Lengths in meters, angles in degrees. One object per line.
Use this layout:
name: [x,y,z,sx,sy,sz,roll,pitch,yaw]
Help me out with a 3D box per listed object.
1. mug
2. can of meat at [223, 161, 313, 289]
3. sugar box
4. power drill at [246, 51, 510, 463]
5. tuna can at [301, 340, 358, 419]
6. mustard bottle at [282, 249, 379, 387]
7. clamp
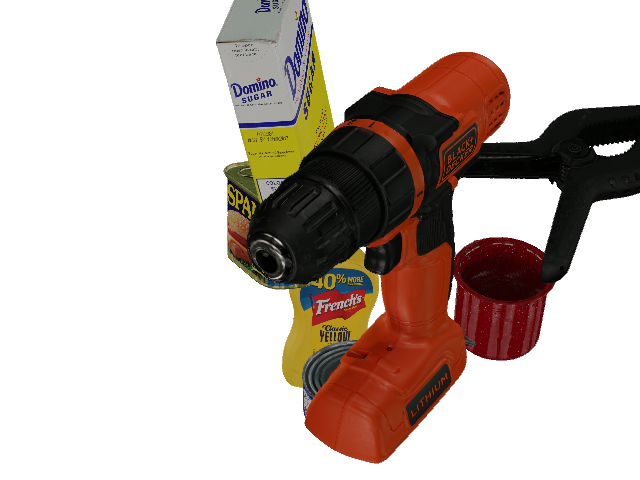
mug: [0.163,0.049,1.000,0.093,0.081,0.117,-11,41,-12]
can of meat: [-0.043,-0.014,0.923,0.057,0.084,0.102,-12,27,-28]
sugar box: [-0.022,-0.085,0.728,0.048,0.176,0.093,0,42,12]
power drill: [0.030,0.019,0.524,0.057,0.188,0.184,25,43,27]
tuna can: [0.029,0.110,0.769,0.086,0.034,0.086,0,30,0]
mustard bottle: [0.014,0.062,1.142,0.096,0.192,0.058,2,15,-11]
clamp: [0.193,-0.049,0.807,0.209,0.036,0.165,-20,46,-18]
